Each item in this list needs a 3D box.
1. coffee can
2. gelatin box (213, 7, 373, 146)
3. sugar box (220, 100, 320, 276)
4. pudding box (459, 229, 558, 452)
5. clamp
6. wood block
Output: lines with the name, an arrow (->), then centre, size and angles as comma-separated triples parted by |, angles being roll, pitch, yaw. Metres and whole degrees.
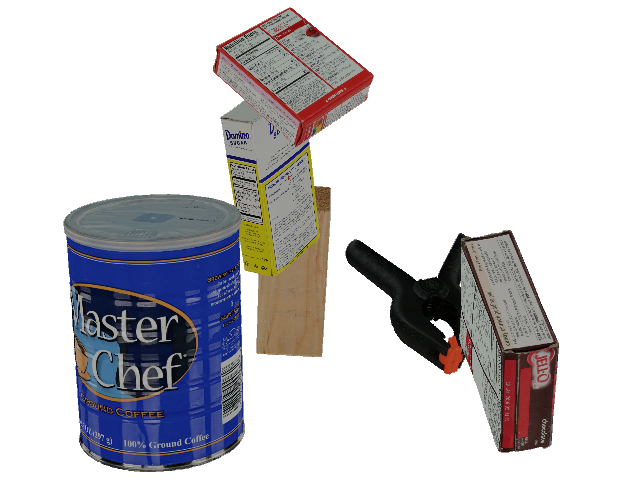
coffee can -> -0.097, 0.052, 0.641 | 0.103, 0.140, 0.103 | 0, 16, 0
gelatin box -> -0.020, -0.117, 0.753 | 0.073, 0.089, 0.030 | -37, -21, -31
sugar box -> -0.048, -0.061, 1.076 | 0.048, 0.176, 0.093 | 11, 35, 31
pudding box -> 0.117, 0.062, 0.677 | 0.039, 0.090, 0.113 | -8, 38, -4
clamp -> 0.104, 0.047, 0.953 | 0.120, 0.039, 0.171 | -14, 43, -13
wood block -> -0.036, 0.039, 1.397 | 0.090, 0.206, 0.091 | 3, 23, -1
